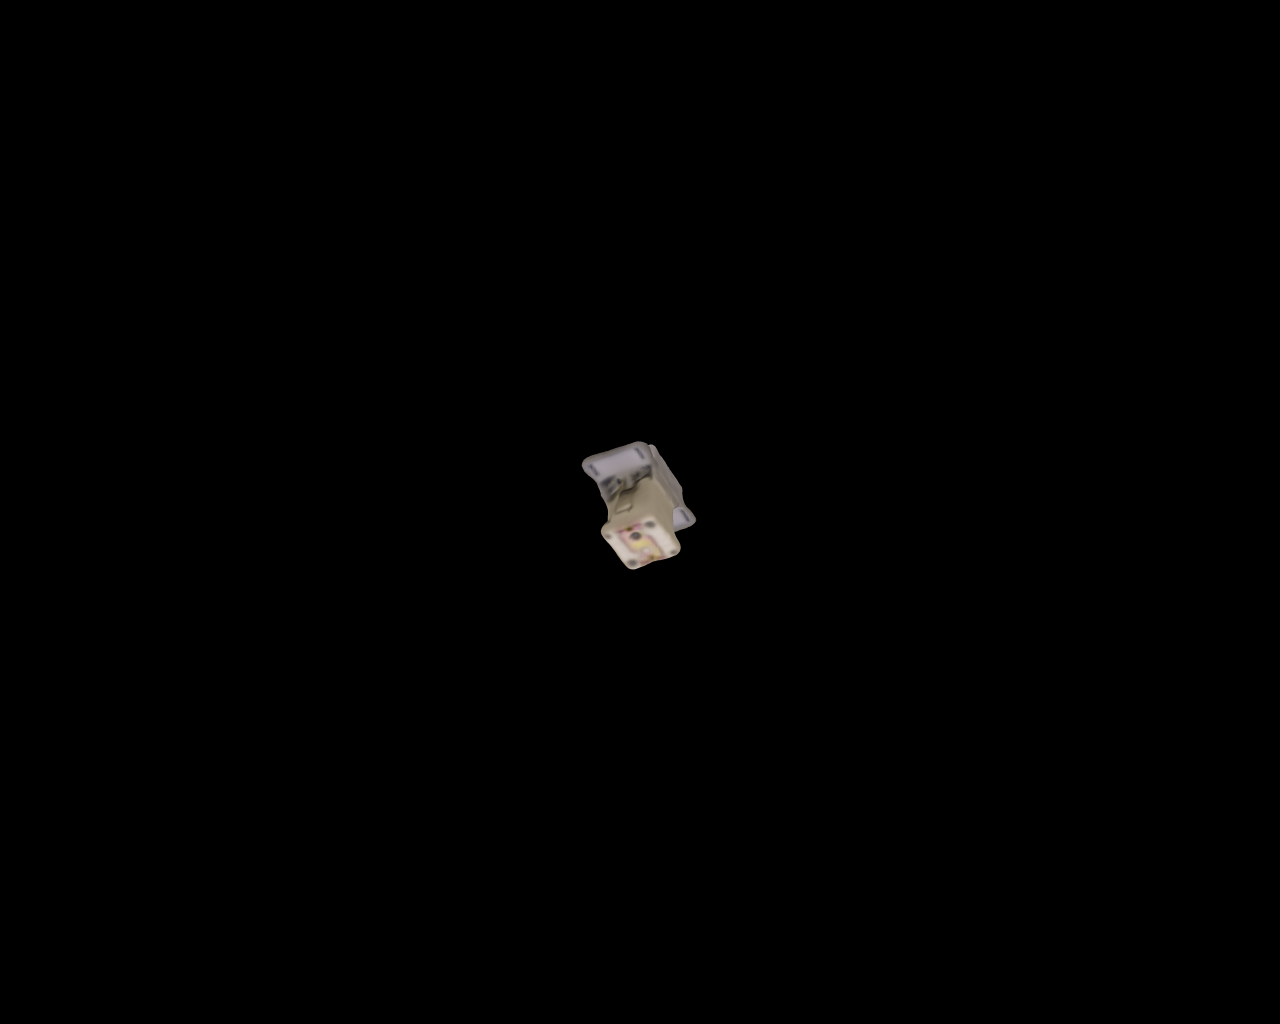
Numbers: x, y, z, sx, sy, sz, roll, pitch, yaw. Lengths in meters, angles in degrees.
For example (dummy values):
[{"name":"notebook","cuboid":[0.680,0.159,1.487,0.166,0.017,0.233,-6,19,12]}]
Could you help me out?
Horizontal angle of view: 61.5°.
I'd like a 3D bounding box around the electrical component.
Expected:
[{"name":"electrical component","cuboid":[0.001,-0.003,0.650,0.042,0.064,0.081,-19,-46,19]}]
